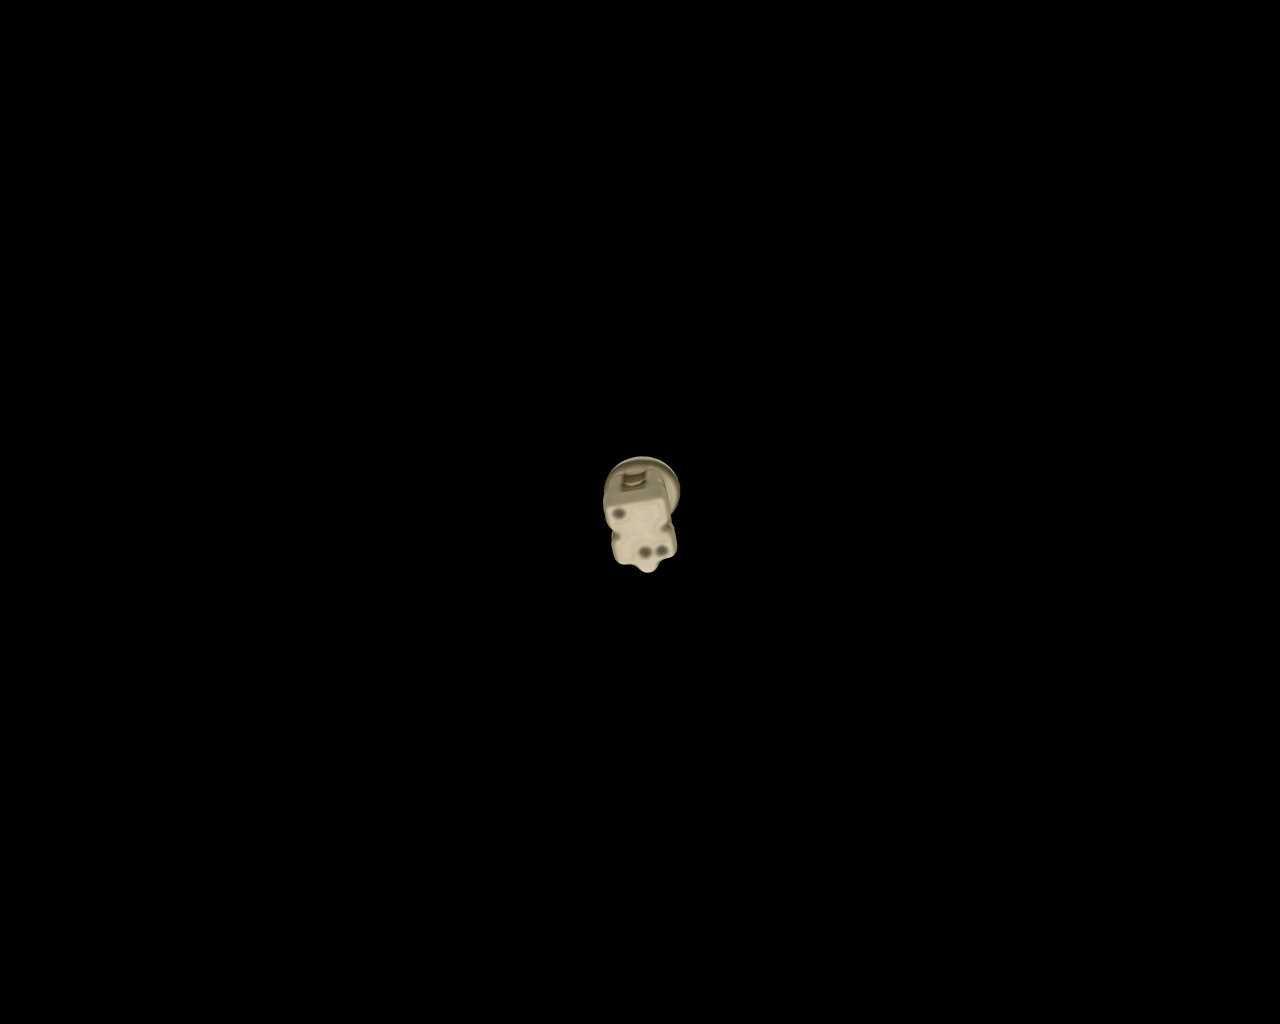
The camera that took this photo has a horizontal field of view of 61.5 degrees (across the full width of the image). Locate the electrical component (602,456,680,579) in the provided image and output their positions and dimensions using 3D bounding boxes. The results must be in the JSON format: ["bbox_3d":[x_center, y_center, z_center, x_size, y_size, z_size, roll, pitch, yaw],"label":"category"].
[{"bbox_3d":[0.001,-0.003,0.650,0.048,0.066,0.055,-7,32,5],"label":"electrical component"}]
